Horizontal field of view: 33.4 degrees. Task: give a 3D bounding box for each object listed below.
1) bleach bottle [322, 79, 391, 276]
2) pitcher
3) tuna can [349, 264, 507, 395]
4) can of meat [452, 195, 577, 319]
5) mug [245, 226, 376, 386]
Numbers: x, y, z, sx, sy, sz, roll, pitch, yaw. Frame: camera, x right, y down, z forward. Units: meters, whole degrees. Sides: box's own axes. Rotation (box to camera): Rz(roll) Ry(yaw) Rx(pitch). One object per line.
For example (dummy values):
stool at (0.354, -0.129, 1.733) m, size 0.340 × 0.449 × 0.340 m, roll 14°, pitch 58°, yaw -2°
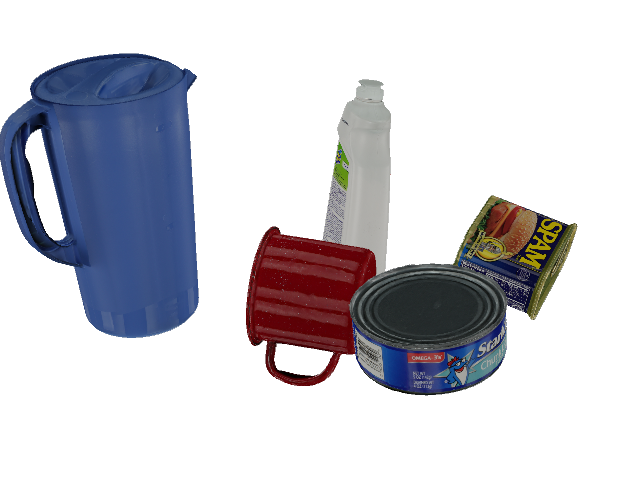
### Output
bleach bottle at (0.047, -0.058, 1.233) m, size 0.068 × 0.251 × 0.103 m, roll -2°, pitch 23°, yaw -20°
pitcher at (-0.183, -0.035, 0.956) m, size 0.149 × 0.243 × 0.145 m, roll -1°, pitch 28°, yaw 5°
tuna can at (0.060, 0.048, 0.589) m, size 0.086 × 0.034 × 0.086 m, roll -5°, pitch 28°, yaw 2°
can of meat at (0.176, 0.012, 0.976) m, size 0.084 × 0.057 × 0.102 m, roll 23°, pitch 47°, yaw 18°
mug at (-0.007, 0.052, 0.808) m, size 0.081 × 0.117 × 0.093 m, roll 9°, pitch -13°, yaw 12°
